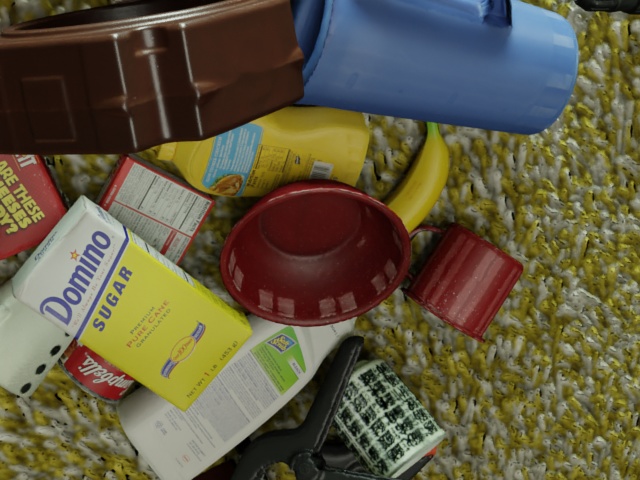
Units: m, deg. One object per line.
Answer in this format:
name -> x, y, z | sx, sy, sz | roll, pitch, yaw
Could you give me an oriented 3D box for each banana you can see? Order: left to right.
banana -> 0.055, -0.026, 0.975 | 0.069, 0.037, 0.198 | 43, 93, -6

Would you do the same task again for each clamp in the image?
clamp -> -0.008, 0.193, 0.963 | 0.210, 0.036, 0.164 | -26, 76, 13
clamp -> 0.032, 0.236, 1.066 | 0.171, 0.039, 0.120 | -7, 119, -7

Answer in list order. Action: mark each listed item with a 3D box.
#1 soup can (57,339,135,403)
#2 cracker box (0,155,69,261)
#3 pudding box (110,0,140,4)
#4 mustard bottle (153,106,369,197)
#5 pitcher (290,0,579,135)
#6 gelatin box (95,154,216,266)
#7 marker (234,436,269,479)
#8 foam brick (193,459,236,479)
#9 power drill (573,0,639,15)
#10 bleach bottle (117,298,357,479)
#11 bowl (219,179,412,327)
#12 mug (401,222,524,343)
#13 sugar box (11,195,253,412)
soup can -> -0.171, 0.082, 0.930 | 0.068, 0.068, 0.102 | 37, 96, -25
cracker box -> -0.327, -0.045, 0.835 | 0.213, 0.072, 0.164 | -24, 117, -8
pudding box -> -0.112, -0.213, 0.822 | 0.113, 0.090, 0.039 | -12, 113, -11
mustard bottle -> -0.062, -0.078, 0.902 | 0.191, 0.058, 0.096 | 7, 135, -18
pitcher -> 0.092, -0.163, 0.876 | 0.242, 0.149, 0.145 | 8, 103, -22
gelatin box -> -0.146, -0.025, 0.918 | 0.089, 0.030, 0.073 | 27, 99, -23
marker -> -0.059, 0.232, 1.036 | 0.020, 0.020, 0.121 | -25, 104, -6
foam brick -> -0.086, 0.264, 1.034 | 0.053, 0.051, 0.078 | -26, 116, -7
power drill -> 0.309, -0.292, 0.935 | 0.184, 0.057, 0.188 | -7, 115, -18
bleach bottle -> -0.057, 0.122, 0.983 | 0.250, 0.068, 0.102 | -34, 118, -5
bowl -> -0.006, 0.001, 0.908 | 0.162, 0.055, 0.162 | -4, 134, -4
mug -> 0.125, 0.030, 0.994 | 0.117, 0.093, 0.081 | 33, 94, 12
sugar box -> -0.150, 0.054, 0.863 | 0.176, 0.048, 0.093 | 38, 95, -26
